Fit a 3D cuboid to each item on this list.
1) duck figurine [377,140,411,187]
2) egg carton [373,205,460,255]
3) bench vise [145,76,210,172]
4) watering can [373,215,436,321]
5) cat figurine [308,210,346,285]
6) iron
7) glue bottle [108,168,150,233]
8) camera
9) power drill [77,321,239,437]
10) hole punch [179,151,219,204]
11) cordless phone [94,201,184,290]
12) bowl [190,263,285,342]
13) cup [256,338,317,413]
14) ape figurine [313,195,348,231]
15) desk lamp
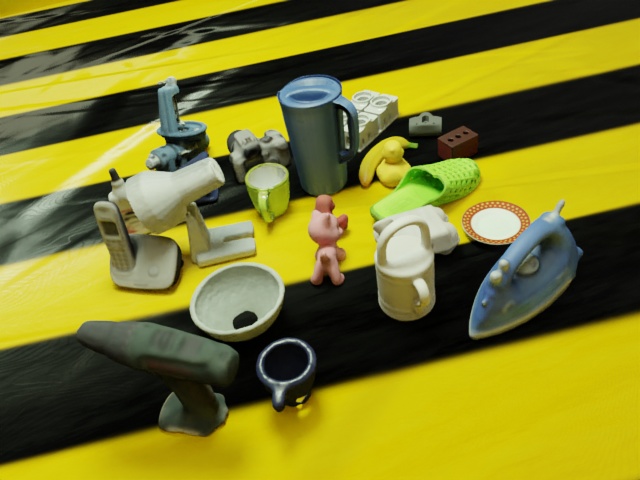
[{"bbox_3d":[0.162,-0.176,1.266,0.077,0.086,0.104,-3,43,8],"label":"duck figurine"},{"bbox_3d":[0.183,-0.005,1.088,0.150,0.069,0.107,-17,42,-6],"label":"egg carton"},{"bbox_3d":[-0.342,-0.258,1.357,0.121,0.220,0.207,-3,43,9],"label":"bench vise"},{"bbox_3d":[0.136,0.033,0.962,0.101,0.194,0.172,-35,47,-24],"label":"watering can"},{"bbox_3d":[0.010,0.004,1.077,0.067,0.118,0.128,-4,43,7],"label":"cat figurine"},{"bbox_3d":[0.332,0.045,0.949,0.259,0.142,0.118,-37,48,-26],"label":"iron"},{"bbox_3d":[-0.411,-0.081,1.214,0.078,0.173,0.037,-21,43,-11],"label":"glue bottle"},{"bbox_3d":[-0.161,-0.225,1.374,0.143,0.101,0.136,-24,44,-15],"label":"camera"},{"bbox_3d":[-0.221,0.201,0.843,0.229,0.209,0.075,2,44,14],"label":"power drill"},{"bbox_3d":[-0.291,-0.139,1.314,0.101,0.091,0.108,-12,42,-1],"label":"hole punch"},{"bbox_3d":[-0.350,0.007,1.097,0.147,0.185,0.094,1,43,13],"label":"cordless phone"},{"bbox_3d":[-0.139,0.121,1.012,0.167,0.075,0.167,-6,42,6],"label":"bowl"},{"bbox_3d":[-0.046,0.222,0.869,0.091,0.095,0.118,-1,43,11],"label":"cup"},{"bbox_3d":[0.014,-0.052,1.156,0.076,0.092,0.077,-36,48,-25],"label":"ape figurine"},{"bbox_3d":[-0.248,-0.057,1.125,0.203,0.214,0.117,-13,42,-3],"label":"desk lamp"}]
